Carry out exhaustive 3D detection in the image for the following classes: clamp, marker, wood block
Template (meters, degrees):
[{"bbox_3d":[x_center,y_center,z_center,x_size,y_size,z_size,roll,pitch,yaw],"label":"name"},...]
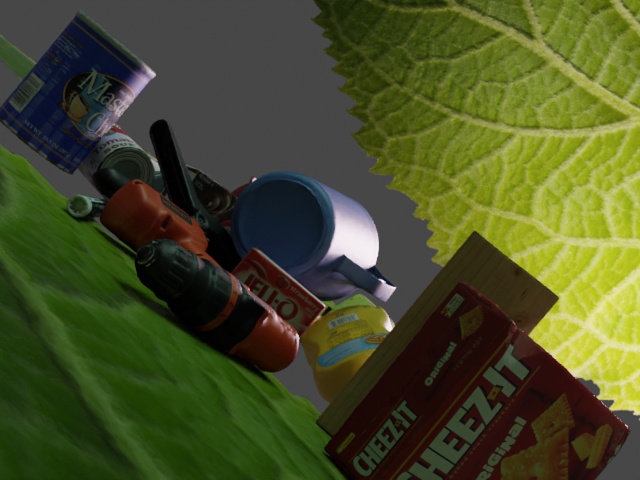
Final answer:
[{"bbox_3d":[-0.130,-0.019,1.057,0.210,0.036,0.164,53,25,-19],"label":"clamp"},{"bbox_3d":[-0.202,-0.029,0.951,0.020,0.020,0.121,40,1,0],"label":"marker"},{"bbox_3d":[0.100,0.102,0.910,0.090,0.206,0.090,40,1,11],"label":"wood block"}]

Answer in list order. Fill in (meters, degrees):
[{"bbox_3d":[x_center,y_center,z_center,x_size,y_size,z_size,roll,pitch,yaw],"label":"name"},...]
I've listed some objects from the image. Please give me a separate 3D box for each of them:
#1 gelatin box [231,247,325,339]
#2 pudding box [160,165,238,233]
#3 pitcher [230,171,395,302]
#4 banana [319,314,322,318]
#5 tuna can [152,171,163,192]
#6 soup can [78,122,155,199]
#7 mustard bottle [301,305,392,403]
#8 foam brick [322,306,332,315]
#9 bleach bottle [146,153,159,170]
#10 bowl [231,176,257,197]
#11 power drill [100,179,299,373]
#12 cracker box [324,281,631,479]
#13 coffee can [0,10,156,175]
[{"bbox_3d":[-0.051,0.061,0.998,0.089,0.073,0.030,40,1,4],"label":"gelatin box"},{"bbox_3d":[-0.135,-0.022,1.157,0.039,0.090,0.113,26,-7,36],"label":"pudding box"},{"bbox_3d":[-0.008,0.001,1.161,0.242,0.149,0.145,27,55,-78],"label":"pitcher"},{"bbox_3d":[-0.011,0.095,1.203,0.070,0.037,0.197,31,-10,36],"label":"banana"},{"bbox_3d":[-0.170,-0.046,1.207,0.086,0.086,0.034,40,-40,48],"label":"tuna can"},{"bbox_3d":[-0.233,-0.089,1.185,0.068,0.068,0.102,39,1,-39],"label":"soup can"},{"bbox_3d":[0.039,0.122,1.056,0.192,0.096,0.058,-119,-167,-74],"label":"mustard bottle"},{"bbox_3d":[0.028,0.138,1.464,0.051,0.053,0.078,40,-1,-32],"label":"foam brick"},{"bbox_3d":[-0.234,-0.086,1.361,0.103,0.068,0.250,34,-1,38],"label":"bleach bottle"},{"bbox_3d":[-0.093,0.006,1.290,0.162,0.055,0.162,-7,90,-85],"label":"bowl"},{"bbox_3d":[-0.115,0.022,0.890,0.184,0.057,0.188,44,0,-44],"label":"power drill"},{"bbox_3d":[0.131,0.156,0.829,0.213,0.164,0.072,40,-1,-40],"label":"cracker box"},{"bbox_3d":[-0.256,-0.155,1.123,0.103,0.140,0.103,40,1,-1],"label":"coffee can"}]
